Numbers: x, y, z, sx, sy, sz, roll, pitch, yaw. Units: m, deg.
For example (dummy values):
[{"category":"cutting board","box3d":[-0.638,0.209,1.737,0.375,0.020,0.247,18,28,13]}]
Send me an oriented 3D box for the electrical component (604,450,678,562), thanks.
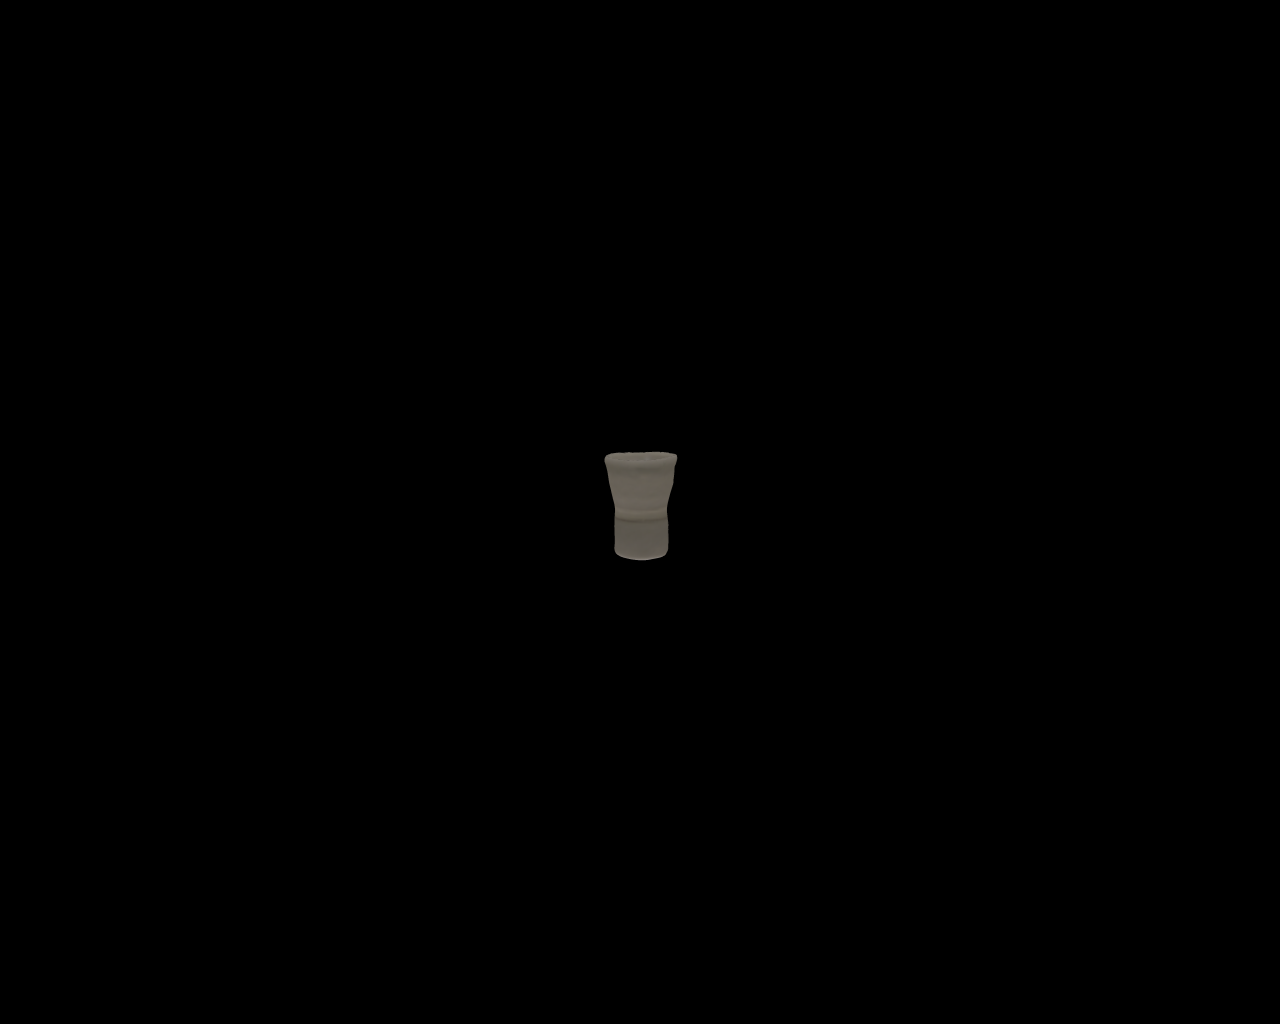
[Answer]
[{"category":"electrical component","box3d":[0.001,-0.003,0.650,0.044,0.065,0.044,0,11,0]}]
